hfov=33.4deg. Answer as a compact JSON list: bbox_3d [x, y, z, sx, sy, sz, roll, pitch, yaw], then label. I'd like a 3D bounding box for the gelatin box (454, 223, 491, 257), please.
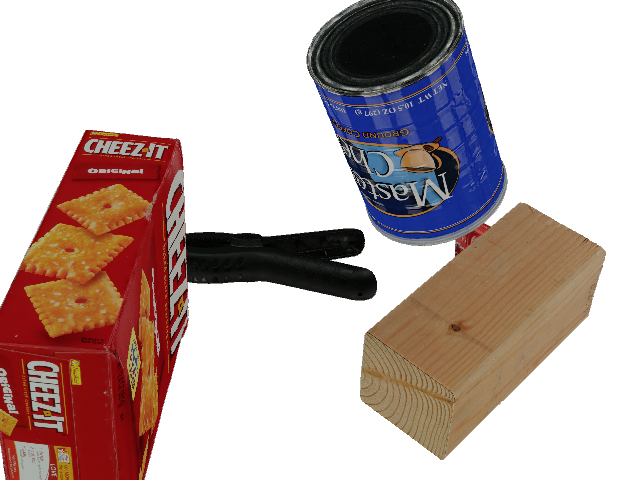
[{"bbox_3d":[0.195,0.026,1.281,0.030,0.089,0.073,-19,33,-31],"label":"gelatin box"}]

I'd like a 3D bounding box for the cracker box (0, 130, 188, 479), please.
[{"bbox_3d":[-0.129,0.057,0.641,0.072,0.164,0.213,5,35,1],"label":"cracker box"}]

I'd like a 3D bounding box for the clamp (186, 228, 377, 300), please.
[{"bbox_3d":[-0.054,0.016,0.864,0.210,0.036,0.164,1,12,-8],"label":"clamp"}]

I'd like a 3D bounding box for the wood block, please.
[{"bbox_3d":[0.135,0.069,0.882,0.091,0.090,0.205,34,53,29],"label":"wood block"}]

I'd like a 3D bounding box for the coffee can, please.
[{"bbox_3d":[0.061,-0.080,0.714,0.103,0.102,0.140,0,-41,25],"label":"coffee can"}]
